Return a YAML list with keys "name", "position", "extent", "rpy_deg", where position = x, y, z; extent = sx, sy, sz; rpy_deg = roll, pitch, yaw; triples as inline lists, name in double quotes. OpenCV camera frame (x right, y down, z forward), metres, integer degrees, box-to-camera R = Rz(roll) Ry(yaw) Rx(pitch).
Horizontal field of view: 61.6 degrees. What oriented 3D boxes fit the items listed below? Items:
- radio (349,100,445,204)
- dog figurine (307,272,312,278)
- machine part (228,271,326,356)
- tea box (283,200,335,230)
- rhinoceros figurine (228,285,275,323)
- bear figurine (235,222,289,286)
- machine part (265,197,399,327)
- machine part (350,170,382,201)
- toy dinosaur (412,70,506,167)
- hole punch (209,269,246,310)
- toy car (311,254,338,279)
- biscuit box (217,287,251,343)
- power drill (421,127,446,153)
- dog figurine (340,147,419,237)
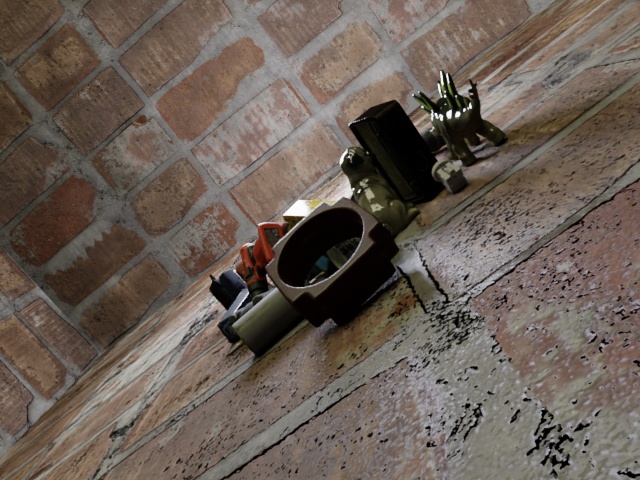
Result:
- name: "radio"
  position: [0.173, -0.186, 1.169]
  extent: [0.073, 0.229, 0.131]
  rpy_deg: [-42, 14, -15]
- name: "dog figurine"
  position: [-0.006, 0.003, 1.334]
  extent: [0.219, 0.108, 0.191]
  rpy_deg: [-40, 6, -30]
- name: "machine part"
  position: [-0.084, 0.140, 1.047]
  extent: [0.243, 0.079, 0.079]
  rpy_deg: [-41, 9, -10]
- name: "tea box"
  position: [-0.011, -0.065, 1.571]
  extent: [0.170, 0.068, 0.098]
  rpy_deg: [4, 34, 35]
- name: "rhinoceros figurine"
  position: [-0.112, 0.145, 1.177]
  extent: [0.190, 0.073, 0.112]
  rpy_deg: [-38, -2, 18]
- name: "bear figurine"
  position: [-0.138, 0.048, 1.502]
  extent: [0.196, 0.132, 0.120]
  rpy_deg: [-44, 10, -18]
- name: "machine part"
  position: [0.019, 0.035, 0.922]
  extent: [0.201, 0.087, 0.202]
  rpy_deg: [-43, 33, -4]
- name: "machine part"
  position: [0.137, -0.129, 1.323]
  extent: [0.179, 0.056, 0.179]
  rpy_deg: [-49, -17, -21]
- name: "toy dinosaur"
  position: [0.294, -0.262, 1.161]
  extent: [0.105, 0.198, 0.471]
  rpy_deg: [-41, 7, 3]
- name: "hole punch"
  position: [-0.241, 0.140, 1.511]
  extent: [0.092, 0.142, 0.116]
  rpy_deg: [-38, -3, -22]
- name: "toy car"
  position: [0.010, 0.023, 1.188]
  extent: [0.161, 0.109, 0.103]
  rpy_deg: [-35, -14, -43]
- name: "biscuit box"
  position: [-0.184, 0.172, 1.330]
  extent: [0.063, 0.059, 0.203]
  rpy_deg: [-33, 10, 21]
- name: "power drill"
  position: [0.278, -0.268, 1.513]
  extent: [0.232, 0.086, 0.207]
  rpy_deg: [-31, 1, -27]
- name: "dog figurine"
  position: [0.104, -0.100, 1.134]
  extent: [0.121, 0.190, 0.172]
  rpy_deg: [-37, 11, 10]
